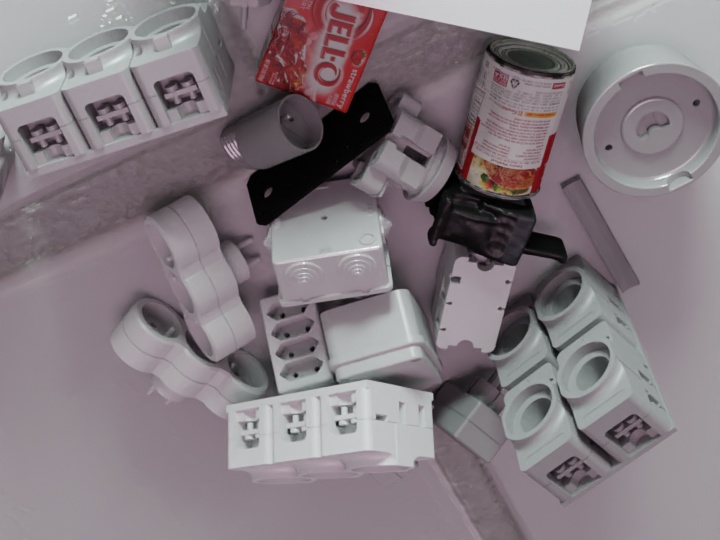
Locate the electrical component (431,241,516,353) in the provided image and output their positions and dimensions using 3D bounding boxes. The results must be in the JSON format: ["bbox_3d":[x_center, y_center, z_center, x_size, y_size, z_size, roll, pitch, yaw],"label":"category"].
[{"bbox_3d":[0.092,0.014,0.888,0.050,0.055,0.089,6,122,-6],"label":"electrical component"}]

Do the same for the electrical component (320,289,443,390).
[{"bbox_3d":[0.020,0.066,0.885,0.078,0.057,0.113,-17,159,8],"label":"electrical component"}]

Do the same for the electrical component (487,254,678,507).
[{"bbox_3d":[0.166,0.079,0.856,0.060,0.186,0.105,39,113,-24],"label":"electrical component"}]

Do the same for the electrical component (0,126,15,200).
[{"bbox_3d":[-0.283,-0.087,0.793,0.043,0.077,0.079,13,122,-11],"label":"electrical component"}]

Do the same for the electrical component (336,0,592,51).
[{"bbox_3d":[0.063,-0.219,0.717,0.186,0.060,0.105,10,104,-9],"label":"electrical component"}]

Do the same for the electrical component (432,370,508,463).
[{"bbox_3d":[0.107,0.120,0.957,0.047,0.066,0.076,40,84,-24],"label":"electrical component"}]

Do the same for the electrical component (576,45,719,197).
[{"bbox_3d":[0.215,-0.116,0.807,0.108,0.060,0.108,-1,123,-2],"label":"electrical component"}]

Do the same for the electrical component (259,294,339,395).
[{"bbox_3d":[-0.045,0.066,0.911,0.047,0.083,0.075,-17,160,8],"label":"electrical component"}]

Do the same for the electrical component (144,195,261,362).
[{"bbox_3d":[-0.114,0.000,0.873,0.074,0.052,0.138,-31,121,-22],"label":"electrical component"}]

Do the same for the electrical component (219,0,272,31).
[{"bbox_3d":[-0.077,-0.201,0.725,0.047,0.083,0.075,3,123,-5],"label":"electrical component"}]

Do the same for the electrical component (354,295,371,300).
[{"bbox_3d":[0.000,0.000,0.871,0.048,0.062,0.048,-1,123,-2],"label":"electrical component"}]

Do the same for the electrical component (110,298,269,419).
[{"bbox_3d":[-0.155,0.088,0.927,0.138,0.052,0.073,33,116,-22],"label":"electrical component"}]

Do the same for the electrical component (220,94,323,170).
[{"bbox_3d":[-0.070,-0.099,0.807,0.081,0.043,0.043,-15,129,45],"label":"electrical component"}]

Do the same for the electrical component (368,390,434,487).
[{"bbox_3d":[0.034,0.132,0.946,0.076,0.083,0.047,-37,117,19],"label":"electrical component"}]

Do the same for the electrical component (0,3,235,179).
[{"bbox_3d":[-0.172,-0.132,0.761,0.150,0.089,0.061,-16,122,8],"label":"electrical component"}]

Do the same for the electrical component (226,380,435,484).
[{"bbox_3d":[-0.025,0.136,0.875,0.150,0.061,0.089,-15,159,36],"label":"electrical component"}]

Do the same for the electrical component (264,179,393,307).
[{"bbox_3d":[-0.024,-0.025,0.834,0.100,0.099,0.048,-9,136,3],"label":"electrical component"}]

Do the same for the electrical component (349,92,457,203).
[{"bbox_3d":[0.035,-0.086,0.816,0.057,0.058,0.078,28,84,-21],"label":"electrical component"}]
